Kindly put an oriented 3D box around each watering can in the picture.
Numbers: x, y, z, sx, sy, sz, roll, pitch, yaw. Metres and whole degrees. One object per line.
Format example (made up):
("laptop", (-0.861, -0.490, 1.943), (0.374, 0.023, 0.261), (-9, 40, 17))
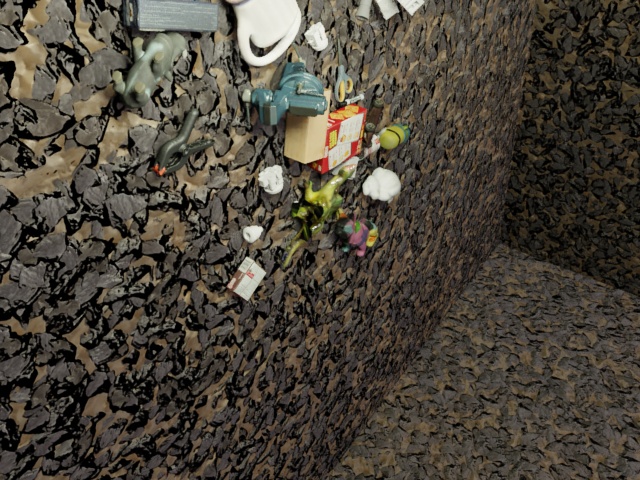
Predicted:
("watering can", (-0.102, -0.587, 1.239), (0.351, 0.105, 0.220), (-58, 147, -14))

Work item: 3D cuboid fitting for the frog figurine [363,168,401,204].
("frog figurine", (0.232, -0.215, 1.981), (0.159, 0.121, 0.139), (14, 65, -49))

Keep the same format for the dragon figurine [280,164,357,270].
("dragon figurine", (0.005, -0.087, 1.734), (0.244, 0.123, 0.403), (-16, 140, -56))
